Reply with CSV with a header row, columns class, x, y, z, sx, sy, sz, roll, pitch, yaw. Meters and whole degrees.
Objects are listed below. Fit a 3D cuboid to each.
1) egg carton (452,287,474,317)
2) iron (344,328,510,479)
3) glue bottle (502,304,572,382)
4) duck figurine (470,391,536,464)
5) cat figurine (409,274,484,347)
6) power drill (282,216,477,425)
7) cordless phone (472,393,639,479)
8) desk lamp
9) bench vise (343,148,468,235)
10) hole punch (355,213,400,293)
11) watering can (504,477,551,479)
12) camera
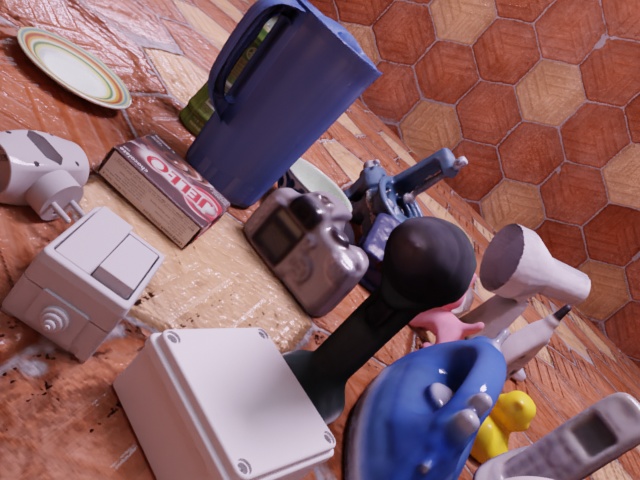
class,x,y,z,sx,sy,sz,roll,pitch,yaw
egg carton,0.193,0.069,0.979,0.150,0.069,0.107,52,20,23
iron,0.114,0.155,0.513,0.118,0.141,0.259,46,19,8
glue bottle,0.315,0.158,0.874,0.078,0.173,0.037,23,27,-47
duck figurine,0.214,0.215,0.679,0.077,0.086,0.105,53,21,26
cat figurine,0.184,0.095,0.826,0.067,0.117,0.127,23,27,-47
power drill,0.045,0.064,0.462,0.075,0.208,0.230,49,19,15
cordless phone,0.250,0.242,0.539,0.094,0.185,0.147,26,25,-42
desk lamp,0.337,0.101,0.980,0.204,0.213,0.118,37,19,-19
bench vise,0.129,-0.091,0.956,0.122,0.219,0.207,16,32,-54
hole punch,0.103,0.029,0.843,0.109,0.091,0.101,40,19,-11
watering can,0.054,0.184,0.245,0.101,0.194,0.173,46,19,9
camera,0.006,0.002,0.686,0.143,0.100,0.137,50,19,18
